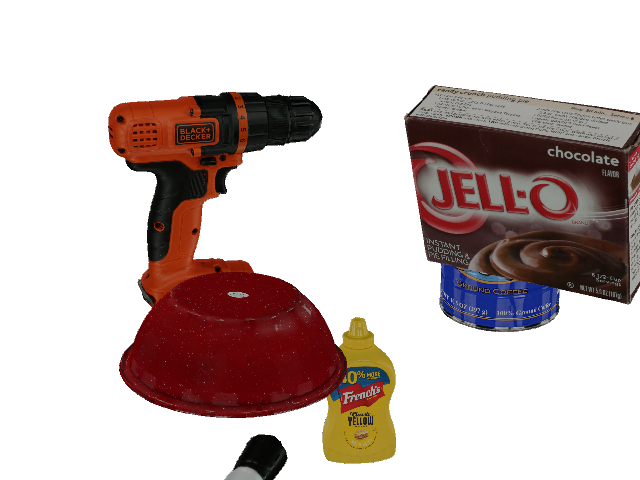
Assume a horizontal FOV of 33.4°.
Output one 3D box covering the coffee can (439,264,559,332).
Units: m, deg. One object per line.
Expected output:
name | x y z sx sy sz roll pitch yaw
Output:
coffee can | 0.151 -0.009 0.889 0.103 0.140 0.103 -1 23 0

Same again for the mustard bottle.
mustard bottle | 0.050 0.193 1.392 0.096 0.192 0.058 -2 15 -3

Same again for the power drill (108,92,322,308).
power drill | -0.088 -0.035 0.923 0.184 0.188 0.057 -5 20 -18

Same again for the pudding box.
pudding box | 0.102 -0.024 0.520 0.114 0.090 0.039 11 44 29

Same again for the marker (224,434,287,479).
marker | -0.041 0.112 0.414 0.020 0.020 0.121 0 23 21

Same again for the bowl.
bowl | -0.060 0.063 0.749 0.162 0.055 0.162 2 19 -1
